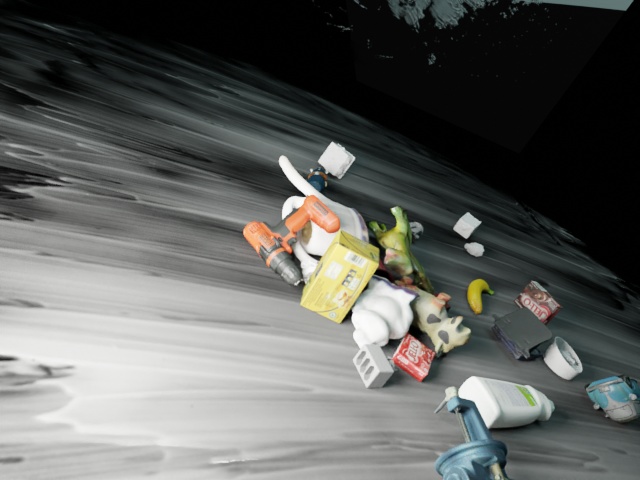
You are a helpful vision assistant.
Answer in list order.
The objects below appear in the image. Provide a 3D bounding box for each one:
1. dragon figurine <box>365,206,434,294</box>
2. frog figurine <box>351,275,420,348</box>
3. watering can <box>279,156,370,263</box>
[{"bbox_3d":[0.232,0.044,1.383,0.408,0.121,0.246,17,47,-66],"label":"dragon figurine"},{"bbox_3d":[0.123,0.169,1.082,0.137,0.121,0.162,34,61,-12],"label":"frog figurine"},{"bbox_3d":[0.004,-0.065,1.292,0.223,0.102,0.356,12,49,-30],"label":"watering can"}]
